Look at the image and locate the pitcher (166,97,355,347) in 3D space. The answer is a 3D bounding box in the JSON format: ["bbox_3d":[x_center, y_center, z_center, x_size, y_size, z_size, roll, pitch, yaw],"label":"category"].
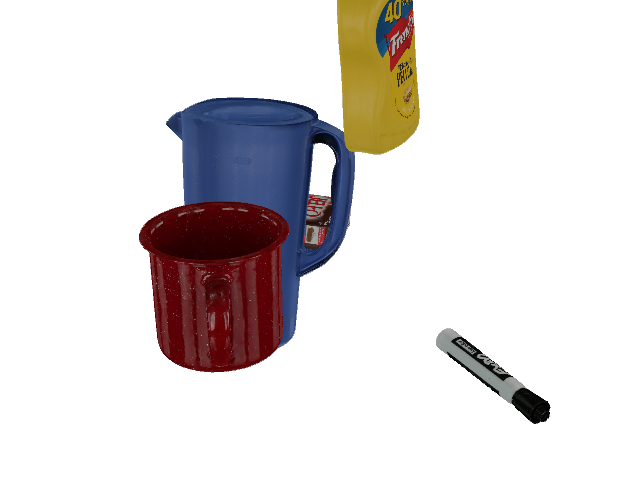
[{"bbox_3d":[-0.063,-0.015,1.054,0.144,0.243,0.149,-9,21,-31],"label":"pitcher"}]

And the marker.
[{"bbox_3d":[0.128,0.101,0.799,0.020,0.020,0.121,0,23,-32],"label":"marker"}]

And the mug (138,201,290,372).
[{"bbox_3d":[-0.063,0.035,0.666,0.093,0.081,0.117,-4,25,-8],"label":"mug"}]

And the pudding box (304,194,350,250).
[{"bbox_3d":[-0.019,-0.023,1.249,0.090,0.039,0.113,7,23,13],"label":"pudding box"}]

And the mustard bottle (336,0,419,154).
[{"bbox_3d":[0.049,-0.177,0.910,0.058,0.192,0.096,11,34,27],"label":"mustard bottle"}]
